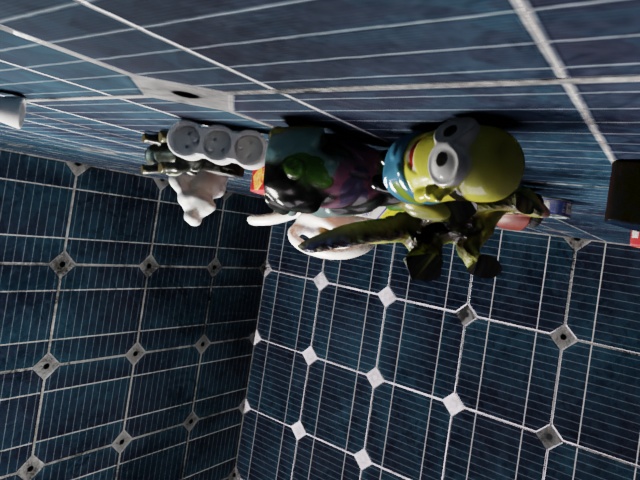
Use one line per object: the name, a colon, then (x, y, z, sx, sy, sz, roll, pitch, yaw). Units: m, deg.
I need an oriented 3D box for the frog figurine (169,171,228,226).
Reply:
frog figurine: (-0.269, -0.111, 1.138, 0.123, 0.159, 0.137, 10, -179, 30)

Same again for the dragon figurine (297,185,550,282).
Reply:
dragon figurine: (0.172, -0.044, 0.808, 0.410, 0.120, 0.247, 0, -158, -2)

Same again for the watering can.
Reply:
watering can: (0.004, -0.060, 1.192, 0.350, 0.228, 0.102, 20, 142, 38)
